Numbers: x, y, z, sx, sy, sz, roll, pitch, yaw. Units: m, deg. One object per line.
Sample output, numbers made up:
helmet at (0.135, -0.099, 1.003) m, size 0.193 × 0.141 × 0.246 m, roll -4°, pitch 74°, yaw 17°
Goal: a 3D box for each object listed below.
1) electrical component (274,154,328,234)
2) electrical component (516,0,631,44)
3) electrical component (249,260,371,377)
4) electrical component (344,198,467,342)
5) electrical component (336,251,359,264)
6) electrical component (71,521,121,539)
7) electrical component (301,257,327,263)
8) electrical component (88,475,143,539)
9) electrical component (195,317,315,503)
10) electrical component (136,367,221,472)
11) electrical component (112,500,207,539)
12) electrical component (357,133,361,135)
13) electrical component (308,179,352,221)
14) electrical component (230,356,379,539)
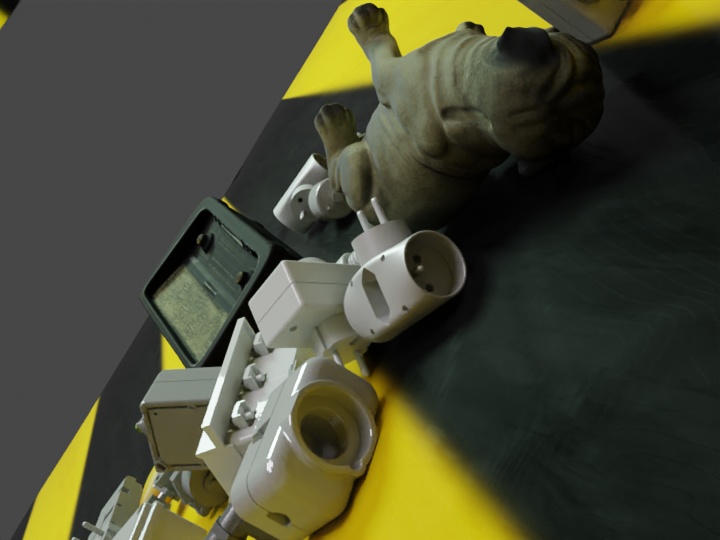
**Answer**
electrical component at (-0.054, -0.075, 1.141) m, size 0.077 × 0.044 × 0.079 m, roll -53°, pitch 14°, yaw 18°
electrical component at (0.135, -0.176, 0.638) m, size 0.047 × 0.066 × 0.077 m, roll -60°, pitch 13°, yaw -8°
electrical component at (-0.017, 0.038, 0.703) m, size 0.047 × 0.083 × 0.075 m, roll -49°, pitch 54°, yaw 35°
electrical component at (0.019, -0.005, 0.656) m, size 0.043 × 0.079 × 0.077 m, roll -15°, pitch -15°, yaw -34°
electrical component at (0.000, 0.000, 0.795) m, size 0.061 × 0.035 × 0.035 m, roll -48°, pitch 16°, yaw 28°
electrical component at (-0.205, 0.237, 0.906) m, size 0.083 × 0.076 × 0.047 m, roll -54°, pitch 14°, yaw 17°
electrical component at (-0.035, 0.014, 0.867) m, size 0.045 × 0.045 × 0.055 m, roll -58°, pitch 14°, yaw -2°
electrical component at (-0.216, 0.244, 0.987) m, size 0.055 × 0.050 × 0.089 m, roll -53°, pitch 14°, yaw 21°
electrical component at (-0.061, 0.091, 0.725) m, size 0.063 × 0.078 × 0.121 m, roll -21°, pitch 26°, yaw 17°
electrical component at (-0.121, 0.110, 0.815) m, size 0.061 × 0.096 × 0.061 m, roll -72°, pitch -24°, yaw -64°
electrical component at (-0.174, 0.249, 0.808) m, size 0.108 × 0.056 × 0.108 m, roll -49°, pitch 15°, yaw 33°
electrical component at (0.025, -0.077, 0.790) m, size 0.047 × 0.076 × 0.083 m, roll -61°, pitch 13°, yaw -13°
electrical component at (-0.031, -0.068, 1.049) m, size 0.040 × 0.040 × 0.078 m, roll -60°, pitch 13°, yaw -10°
electrical component at (-0.029, 0.101, 0.624) m, size 0.059 × 0.054 × 0.095 m, roll -44°, pitch 19°, yaw 46°
